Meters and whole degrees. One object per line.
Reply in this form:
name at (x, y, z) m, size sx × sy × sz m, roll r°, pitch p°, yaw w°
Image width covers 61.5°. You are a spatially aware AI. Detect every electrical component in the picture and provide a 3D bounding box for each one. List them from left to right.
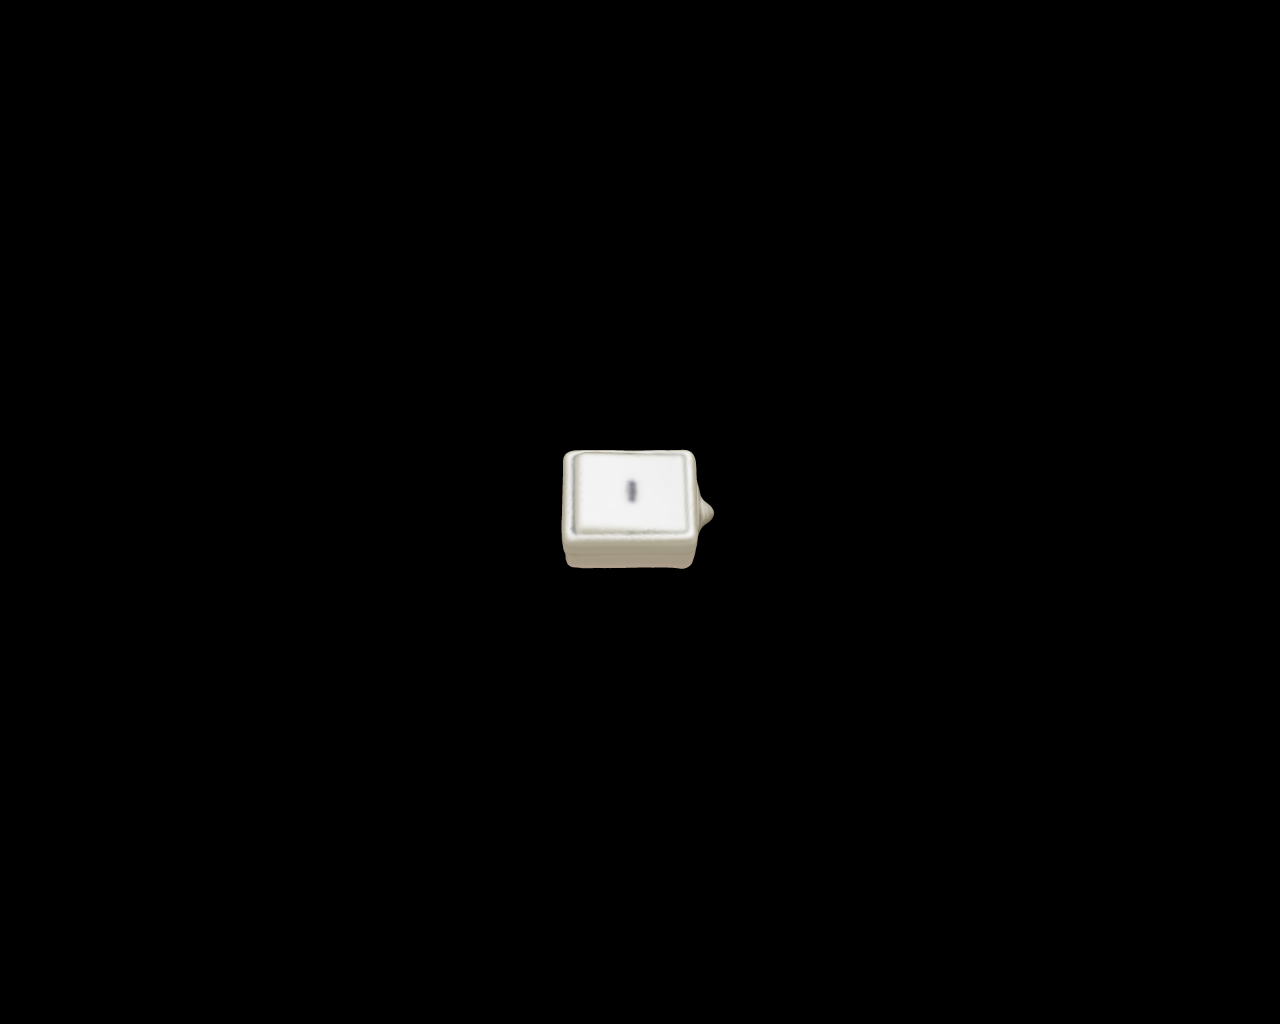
electrical component at (0.001, -0.003, 0.650) m, size 0.096 × 0.062 × 0.061 m, roll 0°, pitch -21°, yaw 0°
